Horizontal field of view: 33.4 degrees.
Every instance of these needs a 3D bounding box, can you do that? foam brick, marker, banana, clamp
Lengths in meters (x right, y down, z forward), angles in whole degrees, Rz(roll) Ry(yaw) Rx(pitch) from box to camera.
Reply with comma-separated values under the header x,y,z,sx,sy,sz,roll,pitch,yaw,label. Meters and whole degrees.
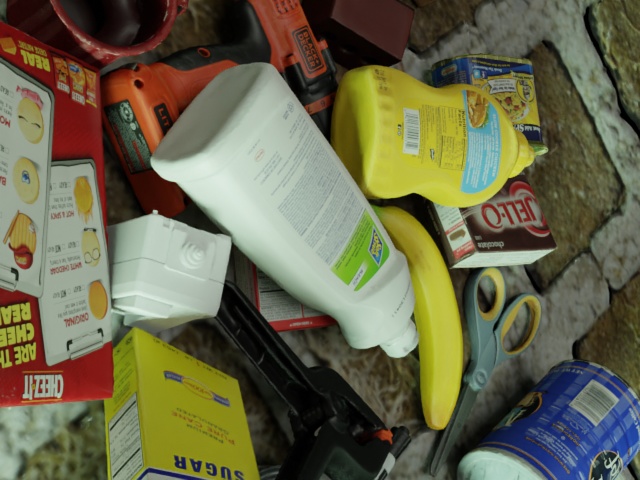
x,y,z,sx,sy,sz,roll,pitch,yaw,label
0.027,-0.175,0.860,0.078,0.053,0.051,25,67,-31,foam brick
0.035,0.190,0.818,0.020,0.020,0.121,52,55,-18,marker
0.082,0.053,0.871,0.069,0.037,0.198,-23,96,-28,banana
-0.007,0.115,0.748,0.209,0.036,0.164,29,34,-60,clamp

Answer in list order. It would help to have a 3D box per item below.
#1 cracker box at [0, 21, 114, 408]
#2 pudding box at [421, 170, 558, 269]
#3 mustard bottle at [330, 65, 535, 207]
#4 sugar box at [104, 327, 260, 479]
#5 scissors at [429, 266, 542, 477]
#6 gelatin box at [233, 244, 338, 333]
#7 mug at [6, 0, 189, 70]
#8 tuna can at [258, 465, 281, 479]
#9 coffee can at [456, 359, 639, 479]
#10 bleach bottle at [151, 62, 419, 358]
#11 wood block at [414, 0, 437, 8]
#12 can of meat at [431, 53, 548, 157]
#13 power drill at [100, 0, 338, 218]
x,y,z,sx,sy,sz,roll,pitch,yaw,label
-0.190,-0.012,0.606,0.164,0.072,0.214,18,67,-70,cracker box
0.142,-0.023,0.912,0.113,0.039,0.090,-4,65,-40,pudding box
0.098,-0.075,0.829,0.191,0.058,0.096,4,85,-38,mustard bottle
-0.083,0.136,0.653,0.093,0.176,0.048,32,108,-30,sugar box
0.127,0.098,0.909,0.201,0.016,0.096,-42,106,-35,scissors
-0.027,0.023,0.795,0.073,0.030,0.089,-4,85,-37,gelatin box
-0.143,-0.156,0.704,0.117,0.082,0.093,-11,88,-38,mug
-0.037,0.201,0.750,0.085,0.034,0.086,8,77,-37,tuna can
0.195,0.179,0.891,0.140,0.103,0.103,-35,103,-37,coffee can
-0.005,0.001,0.743,0.250,0.068,0.102,53,57,-32,bleach bottle
0.074,-0.314,0.898,0.206,0.091,0.090,51,56,-19,wood block
0.148,-0.115,0.940,0.101,0.058,0.084,-1,80,-37,can of meat
-0.058,-0.087,0.776,0.187,0.057,0.184,-33,104,-39,power drill
